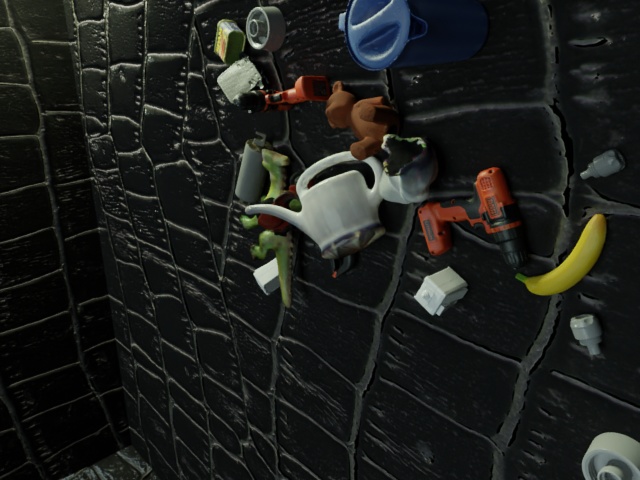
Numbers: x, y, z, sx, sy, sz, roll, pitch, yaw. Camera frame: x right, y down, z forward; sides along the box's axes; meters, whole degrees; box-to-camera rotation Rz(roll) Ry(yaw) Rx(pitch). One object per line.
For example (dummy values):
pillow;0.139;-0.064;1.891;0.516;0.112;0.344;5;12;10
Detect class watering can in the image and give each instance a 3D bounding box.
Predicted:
watering can;0.004;-0.059;1.166;0.345;0.226;0.104;-25;-13;19

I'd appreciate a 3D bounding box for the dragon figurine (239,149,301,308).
dragon figurine;-0.080;-0.043;1.351;0.239;0.412;0.123;-28;-9;42

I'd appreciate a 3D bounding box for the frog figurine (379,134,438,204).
frog figurine;0.177;-0.125;1.031;0.123;0.140;0.156;-23;-38;0
